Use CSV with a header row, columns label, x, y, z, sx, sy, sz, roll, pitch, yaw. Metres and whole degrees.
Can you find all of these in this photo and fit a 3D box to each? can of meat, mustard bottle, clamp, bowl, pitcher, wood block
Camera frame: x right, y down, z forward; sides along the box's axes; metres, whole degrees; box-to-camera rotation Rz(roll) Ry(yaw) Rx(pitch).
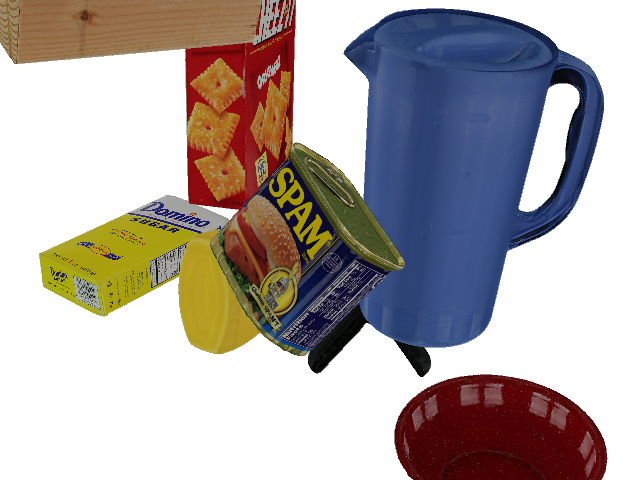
label,x,y,z,sx,sy,sz,roll,pitch,yaw
can of meat,-0.011,0.006,0.642,0.057,0.084,0.102,26,25,-46
mustard bottle,-0.034,0.027,0.906,0.058,0.096,0.191,11,18,37
clamp,0.065,0.073,1.089,0.120,0.171,0.039,11,-39,11
bowl,0.137,0.175,0.832,0.162,0.055,0.162,0,32,0
pitcher,0.103,-0.043,0.807,0.144,0.243,0.149,-20,38,-36
wood block,-0.154,-0.208,0.849,0.205,0.091,0.090,-12,44,-32

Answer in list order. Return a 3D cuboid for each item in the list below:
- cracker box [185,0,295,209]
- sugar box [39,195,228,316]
label,x,y,z,sx,sy,sz,roll,pitch,yaw
cracker box,-0.076,-0.157,1.074,0.072,0.214,0.164,8,22,13
sugar box,-0.185,0.011,1.081,0.093,0.048,0.175,22,37,33
